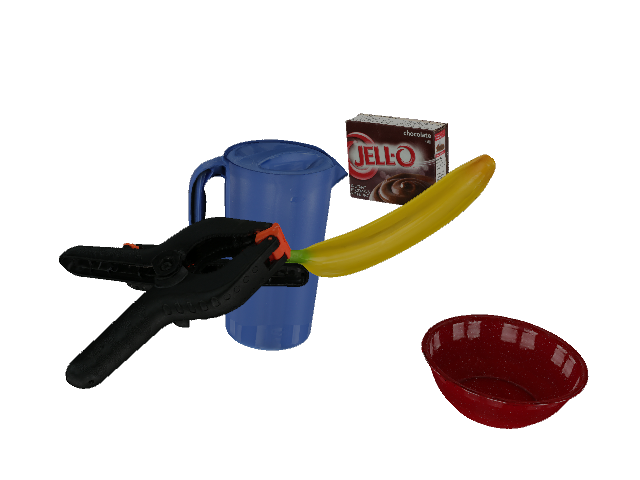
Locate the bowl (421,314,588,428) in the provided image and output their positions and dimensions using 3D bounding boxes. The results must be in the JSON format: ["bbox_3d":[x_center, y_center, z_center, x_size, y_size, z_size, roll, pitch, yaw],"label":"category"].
[{"bbox_3d":[0.175,0.135,1.043,0.162,0.055,0.162,5,26,-3],"label":"bowl"}]

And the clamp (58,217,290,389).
[{"bbox_3d":[-0.104,0.036,0.729,0.171,0.120,0.039,-15,-36,12],"label":"clamp"}]

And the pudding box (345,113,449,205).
[{"bbox_3d":[0.084,-0.087,1.161,0.114,0.090,0.039,9,27,31],"label":"pudding box"}]

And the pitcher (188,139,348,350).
[{"bbox_3d":[-0.067,0.006,1.295,0.149,0.243,0.144,17,25,27],"label":"pitcher"}]

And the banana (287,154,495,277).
[{"bbox_3d":[0.065,-0.012,0.917,0.198,0.037,0.069,-27,-17,9],"label":"banana"}]

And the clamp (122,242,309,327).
[{"bbox_3d":[-0.140,0.037,1.072,0.210,0.036,0.164,11,21,37],"label":"clamp"}]
